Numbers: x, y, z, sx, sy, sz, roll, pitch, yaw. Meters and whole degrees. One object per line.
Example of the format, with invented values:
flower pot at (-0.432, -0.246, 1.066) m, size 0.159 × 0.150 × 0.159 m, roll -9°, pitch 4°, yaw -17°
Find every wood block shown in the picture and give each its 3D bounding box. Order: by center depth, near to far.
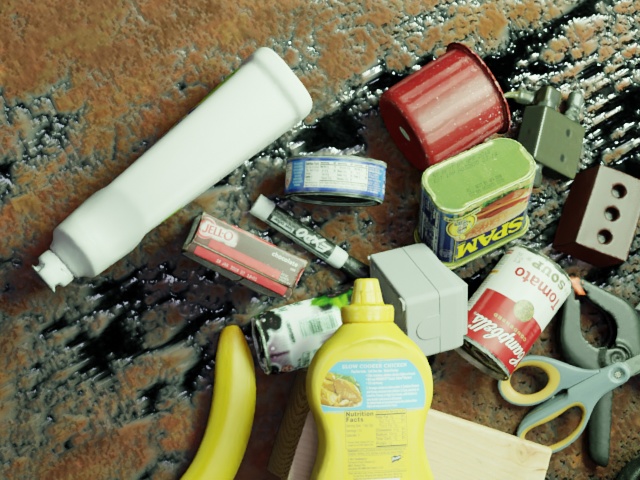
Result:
wood block at (0.072, 0.182, 0.890) m, size 0.206 × 0.090 × 0.091 m, roll 19°, pitch 81°, yaw -11°

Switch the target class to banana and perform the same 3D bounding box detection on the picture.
banana at (-0.095, 0.170, 0.881) m, size 0.069 × 0.037 × 0.197 m, roll 31°, pitch 79°, yaw -9°

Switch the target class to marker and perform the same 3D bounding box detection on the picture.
marker at (-0.006, 0.001, 0.925) m, size 0.121 × 0.020 × 0.020 m, roll 34°, pitch 79°, yaw -7°

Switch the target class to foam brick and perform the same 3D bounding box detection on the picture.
foam brick at (0.253, -0.021, 0.967) m, size 0.053 × 0.051 × 0.078 m, roll 20°, pitch 81°, yaw -10°

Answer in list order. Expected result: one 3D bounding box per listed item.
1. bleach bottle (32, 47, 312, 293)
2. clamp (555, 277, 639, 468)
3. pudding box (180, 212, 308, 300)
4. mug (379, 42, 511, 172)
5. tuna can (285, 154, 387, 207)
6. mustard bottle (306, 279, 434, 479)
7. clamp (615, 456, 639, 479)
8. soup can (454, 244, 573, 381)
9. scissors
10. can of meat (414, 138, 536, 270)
bleach bottle at (-0.124, -0.050, 0.861) m, size 0.250 × 0.103 × 0.068 m, roll -41°, pitch 96°, yaw -13°
clamp at (0.275, 0.107, 0.965) m, size 0.120 × 0.039 × 0.171 m, roll -20°, pitch 91°, yaw -9°
pudding box at (-0.065, 0.013, 0.863) m, size 0.090 × 0.113 × 0.039 m, roll 27°, pitch 83°, yaw -9°
mug at (0.109, -0.103, 0.932) m, size 0.081 × 0.093 × 0.117 m, roll -32°, pitch 128°, yaw -8°
tuna can at (0.013, -0.049, 0.900) m, size 0.086 × 0.086 × 0.034 m, roll 5°, pitch 86°, yaw -12°
mustard bottle at (0.037, 0.125, 0.809) m, size 0.096 × 0.058 × 0.191 m, roll -1°, pitch 86°, yaw -8°
clamp at (0.270, 0.250, 0.952) m, size 0.210 × 0.036 × 0.164 m, roll -41°, pitch 100°, yaw -12°
soup can at (0.165, 0.063, 0.932) m, size 0.068 × 0.069 × 0.102 m, roll 40°, pitch 77°, yaw -6°
scissors at (0.242, 0.108, 0.938) m, size 0.202 × 0.016 × 0.096 m, roll -43°, pitch 84°, yaw 9°
can of meat at (0.133, -0.033, 0.917) m, size 0.102 × 0.084 × 0.057 m, roll -25°, pitch 58°, yaw -14°
